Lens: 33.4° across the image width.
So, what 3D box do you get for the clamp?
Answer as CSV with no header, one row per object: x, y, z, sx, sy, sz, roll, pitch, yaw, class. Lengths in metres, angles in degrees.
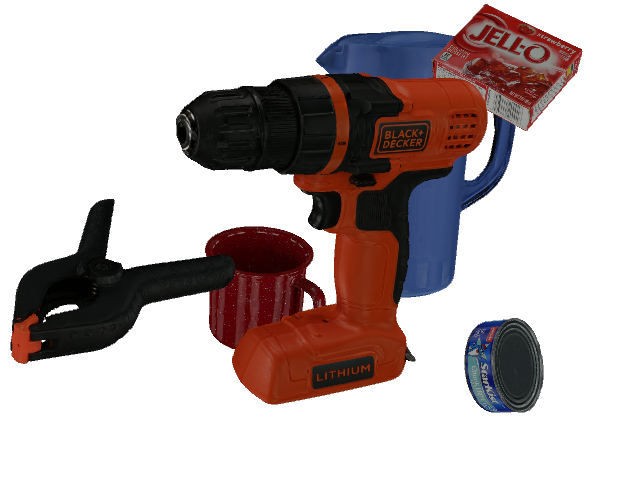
-0.153,0.024,0.721,0.120,0.039,0.171,25,32,28,clamp

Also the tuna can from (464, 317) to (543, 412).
0.168,0.115,0.977,0.034,0.086,0.085,-10,-6,41,tuna can

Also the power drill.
0.000,-0.002,0.594,0.184,0.188,0.057,-6,31,-29,power drill

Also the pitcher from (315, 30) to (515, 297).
0.089,-0.075,1.010,0.149,0.243,0.144,14,21,38,pitcher

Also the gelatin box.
0.141,-0.134,0.813,0.089,0.073,0.030,33,-26,23,gelatin box

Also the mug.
-0.045,0.047,0.922,0.117,0.081,0.093,19,30,27,mug
